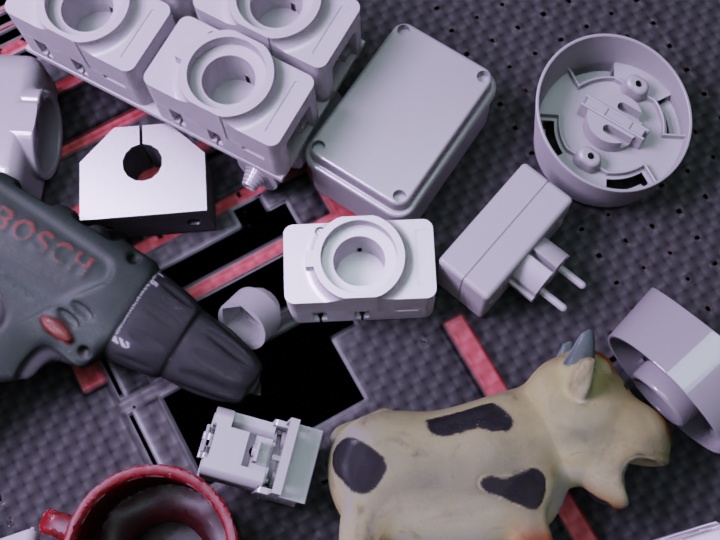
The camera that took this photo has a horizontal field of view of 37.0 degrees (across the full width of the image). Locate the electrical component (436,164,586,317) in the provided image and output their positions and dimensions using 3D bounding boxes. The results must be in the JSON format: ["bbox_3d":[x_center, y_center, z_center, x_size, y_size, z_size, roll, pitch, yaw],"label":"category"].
[{"bbox_3d":[0.102,-0.006,0.658,0.076,0.047,0.083,39,78,12],"label":"electrical component"}]

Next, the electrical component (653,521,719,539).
[{"bbox_3d":[0.178,0.181,0.527,0.060,0.186,0.105,-16,74,-3],"label":"electrical component"}]

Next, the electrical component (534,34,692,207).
[{"bbox_3d":[0.156,-0.091,0.673,0.099,0.064,0.099,0,73,1],"label":"electrical component"}]

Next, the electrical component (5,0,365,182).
[{"bbox_3d":[-0.104,-0.148,0.648,0.186,0.060,0.105,27,76,9],"label":"electrical component"}]

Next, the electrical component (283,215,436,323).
[{"bbox_3d":[0.000,0.000,0.654,0.089,0.055,0.050,-2,73,1],"label":"electrical component"}]

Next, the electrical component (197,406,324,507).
[{"bbox_3d":[-0.059,0.105,0.609,0.064,0.081,0.042,16,73,-7],"label":"electrical component"}]

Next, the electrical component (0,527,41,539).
[{"bbox_3d":[-0.215,0.195,0.587,0.096,0.061,0.061,-18,109,-4],"label":"electrical component"}]

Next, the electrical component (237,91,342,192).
[{"bbox_3d":[-0.050,-0.085,0.688,0.043,0.043,0.081,29,76,10],"label":"electrical component"}]

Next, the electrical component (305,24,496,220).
[{"bbox_3d":[0.026,-0.088,0.679,0.078,0.057,0.113,32,77,11],"label":"electrical component"}]

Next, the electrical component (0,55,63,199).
[{"bbox_3d":[-0.228,-0.087,0.688,0.059,0.053,0.095,3,74,3],"label":"electrical component"}]

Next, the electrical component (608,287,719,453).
[{"bbox_3d":[0.193,0.054,0.614,0.064,0.099,0.099,-41,76,-4],"label":"electrical component"}]
